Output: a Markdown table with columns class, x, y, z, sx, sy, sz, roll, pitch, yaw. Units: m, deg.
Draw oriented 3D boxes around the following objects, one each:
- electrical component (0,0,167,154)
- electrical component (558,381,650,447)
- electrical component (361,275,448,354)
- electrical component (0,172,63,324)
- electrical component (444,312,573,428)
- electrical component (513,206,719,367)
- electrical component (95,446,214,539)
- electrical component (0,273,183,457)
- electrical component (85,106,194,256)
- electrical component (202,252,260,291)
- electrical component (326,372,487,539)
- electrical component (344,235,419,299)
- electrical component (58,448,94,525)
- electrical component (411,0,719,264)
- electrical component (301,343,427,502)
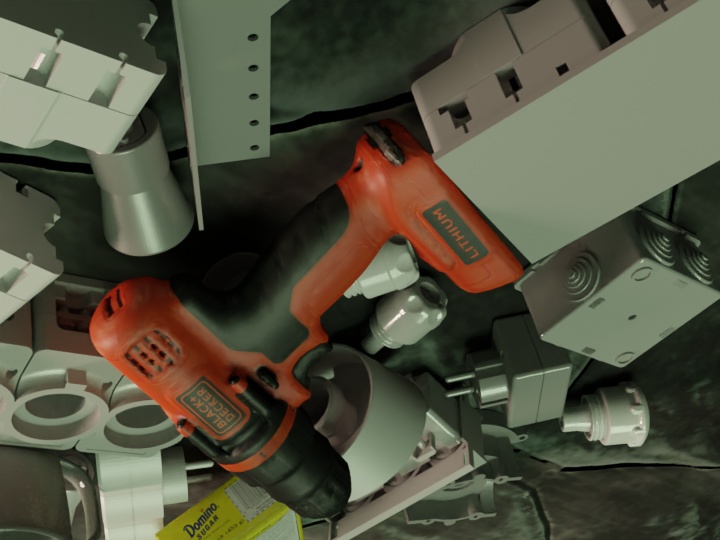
| class | x | y | z | sx | sy | sz | roll | pitch | yaw |
| --- | --- | --- | --- | --- | --- | --- | --- | --- | --- |
| electrical component | -0.132 | -0.087 | 0.425 | 0.089 | 0.050 | 0.055 | 16 | 133 | -35 |
| electrical component | 0.178 | 0.108 | 0.791 | 0.062 | 0.048 | 0.048 | -5 | 142 | -4 |
| electrical component | 0.023 | 0.030 | 0.644 | 0.035 | 0.035 | 0.061 | 16 | 136 | -35 |
| electrical component | -0.191 | -0.017 | 0.493 | 0.056 | 0.050 | 0.089 | -35 | 138 | 23 |
| electrical component | 0.093 | 0.069 | 0.707 | 0.077 | 0.047 | 0.065 | -12 | 143 | -5 |
| electrical component | 0.158 | 0.011 | 0.656 | 0.100 | 0.048 | 0.100 | 20 | 130 | -37 |
| electrical component | -0.133 | 0.136 | 0.707 | 0.074 | 0.052 | 0.138 | -5 | 142 | -13 |
| electrical component | -0.166 | 0.054 | 0.582 | 0.150 | 0.061 | 0.089 | 12 | 135 | -32 |
| electrical component | -0.105 | -0.044 | 0.499 | 0.044 | 0.044 | 0.065 | -12 | 138 | -5 |
| electrical component | -0.053 | 0.029 | 0.607 | 0.043 | 0.043 | 0.081 | -23 | 142 | 9 |
| electrical component | 0.018 | 0.126 | 0.738 | 0.121 | 0.078 | 0.063 | -35 | 117 | 23 |
| electrical component | 0.000 | 0.000 | 0.597 | 0.061 | 0.035 | 0.035 | -19 | 143 | 9 |
| electrical component | -0.202 | 0.147 | 0.707 | 0.044 | 0.044 | 0.065 | 11 | 131 | -31 |
| electrical component | 0.130 | -0.093 | 0.504 | 0.186 | 0.060 | 0.105 | -30 | 141 | 18 |
| electrical component | -0.014 | 0.095 | 0.665 | 0.099 | 0.099 | 0.064 | -31 | 134 | 19 |
